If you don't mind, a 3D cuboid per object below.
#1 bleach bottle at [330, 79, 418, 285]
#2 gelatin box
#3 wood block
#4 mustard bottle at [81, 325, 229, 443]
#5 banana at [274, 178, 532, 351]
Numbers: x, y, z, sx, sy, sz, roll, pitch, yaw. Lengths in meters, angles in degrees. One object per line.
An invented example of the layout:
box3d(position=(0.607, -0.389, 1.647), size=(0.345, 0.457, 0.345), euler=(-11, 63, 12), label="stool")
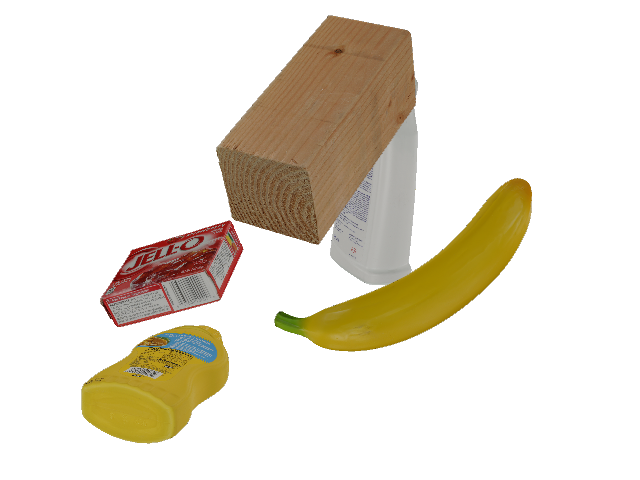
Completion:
box3d(position=(0.068, -0.085, 1.158), size=(0.067, 0.251, 0.103), euler=(-5, 24, -31), label="bleach bottle")
box3d(position=(-0.108, 0.024, 0.780), size=(0.089, 0.030, 0.073), euler=(-15, 25, 19), label="gelatin box")
box3d(position=(0.003, -0.105, 0.963), size=(0.091, 0.090, 0.205), euler=(16, 50, 24), label="wood block")
box3d(position=(-0.142, 0.126, 1.027), size=(0.096, 0.058, 0.191), euler=(8, 19, 18), label="mustard bottle")
box3d(position=(0.069, 0.021, 0.685), size=(0.197, 0.070, 0.037), euler=(-28, -35, -13), label="banana")
